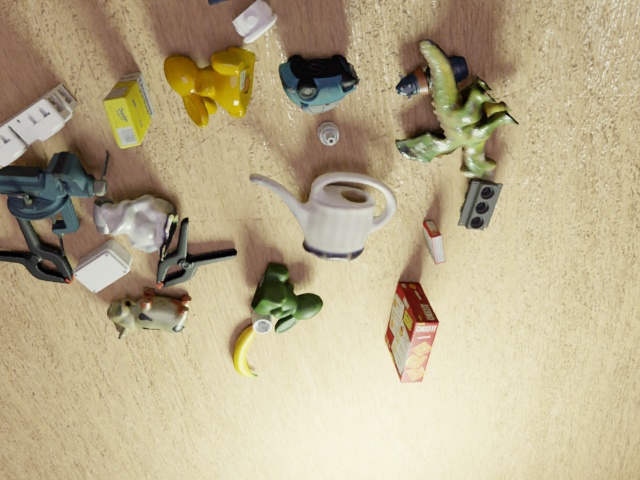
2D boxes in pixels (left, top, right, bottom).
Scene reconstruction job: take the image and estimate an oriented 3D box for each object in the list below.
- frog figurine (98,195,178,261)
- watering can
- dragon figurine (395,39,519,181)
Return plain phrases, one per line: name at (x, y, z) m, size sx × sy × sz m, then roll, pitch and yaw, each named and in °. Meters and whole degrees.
frog figurine at (-0.406, -0.041, 1.149) m, size 0.159 × 0.134 × 0.126 m, roll 18°, pitch 42°, yaw -4°
watering can at (0.004, -0.060, 1.194) m, size 0.348 × 0.219 × 0.106 m, roll 3°, pitch 31°, yaw -11°
dragon figurine at (0.271, -0.245, 1.109) m, size 0.406 × 0.125 × 0.239 m, roll 27°, pitch -50°, yaw -31°
